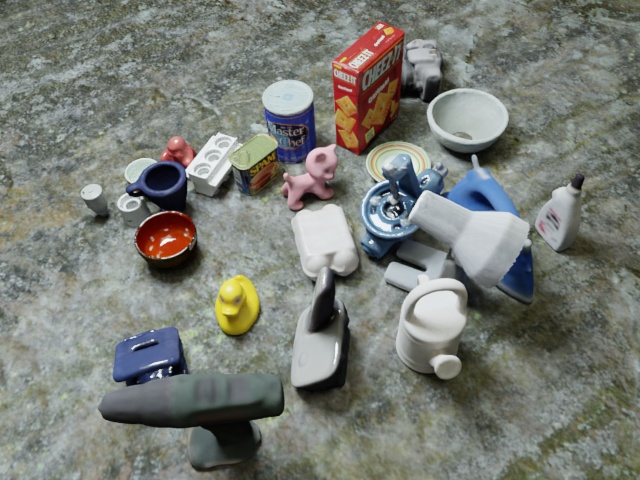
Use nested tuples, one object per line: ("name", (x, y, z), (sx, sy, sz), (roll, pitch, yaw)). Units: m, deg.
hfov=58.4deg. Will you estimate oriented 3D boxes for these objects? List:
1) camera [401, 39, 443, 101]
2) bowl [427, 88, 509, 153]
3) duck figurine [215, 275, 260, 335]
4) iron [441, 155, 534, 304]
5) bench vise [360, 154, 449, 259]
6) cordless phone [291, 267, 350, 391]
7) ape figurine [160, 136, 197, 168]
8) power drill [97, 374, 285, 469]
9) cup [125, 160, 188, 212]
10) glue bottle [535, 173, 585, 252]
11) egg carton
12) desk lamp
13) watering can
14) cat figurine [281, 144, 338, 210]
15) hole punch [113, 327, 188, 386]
("camera", (0.206, -0.397, 1.312), (0.137, 0.101, 0.143), (-3, 54, 1))
("bowl", (0.306, -0.239, 1.207), (0.167, 0.075, 0.167), (-1, 54, 2))
("duck figurine", (-0.145, 0.098, 0.974), (0.077, 0.086, 0.104), (3, 54, 5))
("iron", (0.316, -0.026, 1.009), (0.119, 0.141, 0.257), (-19, 55, -11))
("bench vise", (0.146, -0.093, 1.018), (0.121, 0.220, 0.208), (21, 58, 18))
("cordless phone", (-0.002, 0.137, 0.877), (0.094, 0.185, 0.147), (0, 54, 4))
("ape figurine", (-0.290, -0.175, 1.179), (0.077, 0.092, 0.076), (36, 63, 26))
("power drill", (-0.159, 0.247, 0.790), (0.229, 0.208, 0.075), (-9, 54, -4))
("cup", (-0.308, -0.088, 1.114), (0.118, 0.095, 0.091), (-17, 55, -10))
("glue bottle", (0.430, -0.056, 1.006), (0.037, 0.173, 0.078), (-24, 56, -14))
("egg carton", (0.010, 0.004, 1.047), (0.107, 0.069, 0.150), (-13, 54, -6))
("desk lamp", (0.216, 0.017, 0.937), (0.202, 0.214, 0.118), (21, 57, 17))
("watering can", (0.176, 0.126, 0.871), (0.101, 0.194, 0.172), (-25, 56, -14))
("cat figurine", (-0.015, -0.132, 1.118), (0.128, 0.118, 0.067), (-23, 56, -14))
("hole punch", (-0.273, 0.187, 0.912), (0.109, 0.091, 0.101), (-16, 54, -9))
